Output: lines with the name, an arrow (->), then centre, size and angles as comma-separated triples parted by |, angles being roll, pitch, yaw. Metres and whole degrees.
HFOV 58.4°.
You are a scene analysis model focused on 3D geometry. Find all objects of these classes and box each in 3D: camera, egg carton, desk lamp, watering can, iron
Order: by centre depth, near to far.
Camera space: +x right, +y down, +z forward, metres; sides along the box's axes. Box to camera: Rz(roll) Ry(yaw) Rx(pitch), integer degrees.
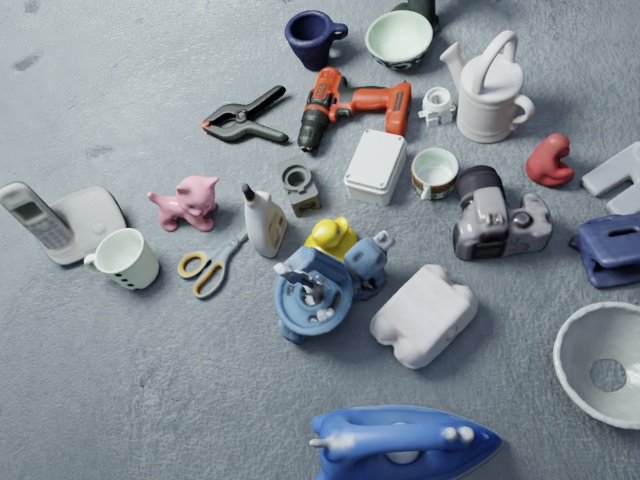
iron -> 0.111, 0.257, 0.728 | 0.258, 0.142, 0.118 | -8, 63, 6
desk lamp -> 0.512, -0.151, 0.821 | 0.203, 0.214, 0.117 | -32, 63, -7
egg carton -> 0.152, 0.111, 0.834 | 0.150, 0.069, 0.107 | -44, 65, -13
camera -> 0.270, -0.051, 0.877 | 0.143, 0.101, 0.137 | -7, 63, 6
watering can -> 0.269, -0.255, 0.925 | 0.172, 0.194, 0.101 | 19, 69, 18

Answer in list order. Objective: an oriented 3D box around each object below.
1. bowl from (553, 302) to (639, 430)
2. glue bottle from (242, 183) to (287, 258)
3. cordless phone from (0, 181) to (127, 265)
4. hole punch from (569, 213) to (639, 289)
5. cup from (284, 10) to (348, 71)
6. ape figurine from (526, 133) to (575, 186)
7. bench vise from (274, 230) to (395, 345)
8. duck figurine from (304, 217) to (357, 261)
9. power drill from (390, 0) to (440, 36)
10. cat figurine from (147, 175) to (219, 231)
bowl -> 0.391, 0.171, 0.761 | 0.167, 0.075, 0.167 | -4, 63, 8
glue bottle -> -0.093, -0.040, 0.892 | 0.037, 0.173, 0.078 | 13, 67, 16
cordless phone -> -0.421, -0.048, 0.945 | 0.147, 0.185, 0.094 | -28, 63, -5
hole punch -> 0.432, 0.006, 0.826 | 0.108, 0.091, 0.101 | -11, 63, 4
cup -> -0.001, -0.371, 1.085 | 0.117, 0.095, 0.091 | -2, 64, 9
ape figurine -> 0.368, -0.132, 0.905 | 0.076, 0.092, 0.078 | -2, 64, 9
bench vise -> 0.008, 0.040, 0.809 | 0.121, 0.220, 0.208 | 30, 72, 22
duck figurine -> 0.008, 0.003, 0.903 | 0.104, 0.086, 0.077 | -36, 63, -9
power drill -> 0.161, -0.477, 1.046 | 0.229, 0.209, 0.076 | 31, 73, 22
cat figurine -> -0.225, -0.069, 0.960 | 0.127, 0.118, 0.067 | -1, 64, 9
